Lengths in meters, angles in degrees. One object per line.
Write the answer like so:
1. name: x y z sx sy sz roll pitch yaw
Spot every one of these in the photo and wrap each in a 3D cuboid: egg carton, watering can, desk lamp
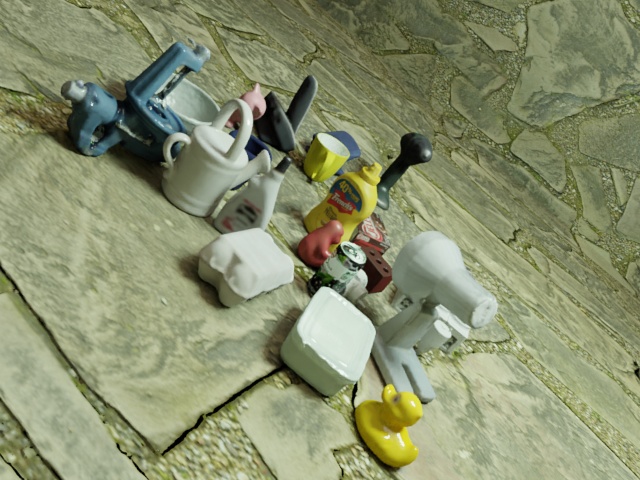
1. egg carton: -0.108 0.039 0.854 0.107 0.069 0.151 47 27 14
2. watering can: -0.161 -0.139 0.922 0.100 0.194 0.173 50 28 20
3. desk lamp: 0.178 0.119 0.936 0.118 0.213 0.203 17 34 -38

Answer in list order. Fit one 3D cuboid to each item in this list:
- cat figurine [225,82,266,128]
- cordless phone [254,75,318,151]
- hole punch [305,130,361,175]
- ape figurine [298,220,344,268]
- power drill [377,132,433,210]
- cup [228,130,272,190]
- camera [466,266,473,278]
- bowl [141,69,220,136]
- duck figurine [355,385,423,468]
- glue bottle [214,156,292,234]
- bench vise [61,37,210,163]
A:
1. cat figurine: -0.156 -0.295 1.259 0.067 0.117 0.127 30 28 -18
2. cordless phone: -0.068 -0.314 1.328 0.094 0.185 0.147 16 34 -39
3. hole punch: 0.034 -0.224 1.425 0.101 0.091 0.108 11 38 -44
4. ape figurine: 0.010 0.004 1.036 0.076 0.092 0.077 29 28 -20
5. power drill: 0.206 -0.182 1.451 0.076 0.208 0.229 34 27 -12
6. cup: -0.154 -0.137 1.040 0.091 0.095 0.118 45 27 12
7. camera: 0.251 0.069 1.238 0.137 0.100 0.143 27 29 -25
8. bowl: -0.271 -0.243 1.075 0.168 0.074 0.167 31 28 -18
9. duck figurine: 0.106 0.249 0.784 0.078 0.086 0.104 3 44 -50
10. glue bottle: -0.098 -0.068 0.916 0.078 0.173 0.037 35 26 -10
11. bench vise: -0.267 -0.213 0.870 0.121 0.219 0.208 47 27 15
